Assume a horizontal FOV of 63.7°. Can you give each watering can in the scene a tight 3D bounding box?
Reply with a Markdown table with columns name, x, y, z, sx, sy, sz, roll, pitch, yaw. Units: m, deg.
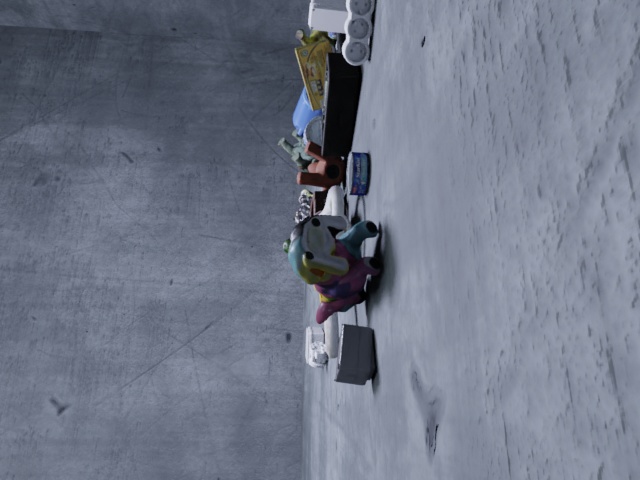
| name | x | y | z | sx | sy | sz | roll | pitch | yaw |
| --- | --- | --- | --- | --- | --- | --- | --- | --- | --- |
| watering can | 0.021 | 0.057 | 1.111 | 0.225 | 0.104 | 0.347 | -156 | 69 | -85 |

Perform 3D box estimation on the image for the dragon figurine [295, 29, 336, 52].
| name | x | y | z | sx | sy | sz | roll | pitch | yaw |
| --- | --- | --- | --- | --- | --- | --- | --- | --- | --- |
| dragon figurine | 0.027 | -0.587 | 1.609 | 0.248 | 0.122 | 0.400 | -68 | -22 | -43 |

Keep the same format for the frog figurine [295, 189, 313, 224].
| name | x | y | z | sx | sy | sz | roll | pitch | yaw |
| --- | --- | --- | --- | --- | --- | --- | --- | --- | --- |
| frog figurine | 0.005 | -0.082 | 1.622 | 0.157 | 0.122 | 0.140 | 33 | -138 | -52 |
